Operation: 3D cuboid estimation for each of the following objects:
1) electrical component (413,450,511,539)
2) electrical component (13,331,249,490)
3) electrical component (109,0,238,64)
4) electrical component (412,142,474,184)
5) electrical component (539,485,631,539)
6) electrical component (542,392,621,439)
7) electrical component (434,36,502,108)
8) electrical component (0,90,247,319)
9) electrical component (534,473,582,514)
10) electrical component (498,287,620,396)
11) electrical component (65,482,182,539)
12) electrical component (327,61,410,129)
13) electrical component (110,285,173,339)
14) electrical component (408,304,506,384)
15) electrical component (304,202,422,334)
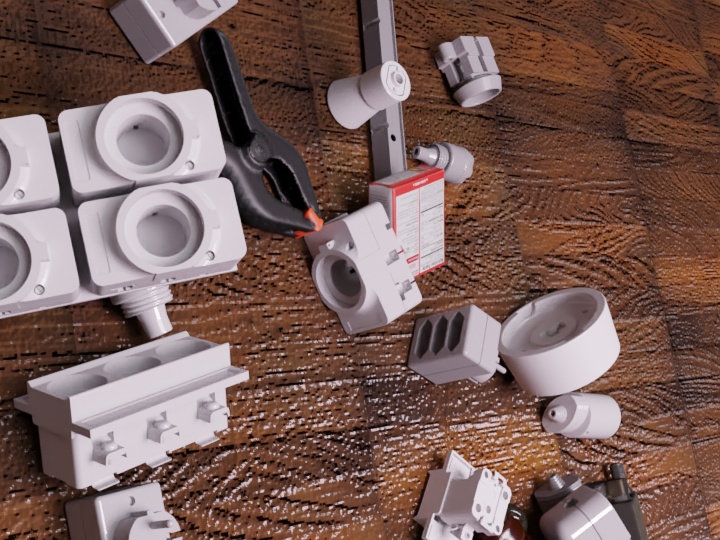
[{"bbox_3d":[0.085,0.190,0.871,0.042,0.064,0.081,43,50,-29],"label":"electrical component"},{"bbox_3d":[-0.141,0.087,0.676,0.121,0.079,0.063,-17,111,-47],"label":"electrical component"},{"bbox_3d":[-0.123,-0.199,0.779,0.047,0.076,0.083,56,45,-16],"label":"electrical component"},{"bbox_3d":[0.073,-0.100,0.974,0.061,0.035,0.035,13,68,-40],"label":"electrical component"},{"bbox_3d":[0.201,0.244,0.932,0.059,0.054,0.095,-34,99,-12],"label":"electrical component"},{"bbox_3d":[0.208,0.138,1.025,0.081,0.043,0.043,10,70,-43],"label":"electrical component"},{"bbox_3d":[0.107,-0.190,1.030,0.066,0.048,0.055,-11,78,-46],"label":"electrical component"},{"bbox_3d":[-0.170,-0.036,0.628,0.186,0.060,0.105,-12,85,-16],"label":"electrical component"},{"bbox_3d":[0.191,0.222,0.981,0.043,0.043,0.081,-34,101,-45],"label":"electrical component"},{"bbox_3d":[0.184,0.071,0.981,0.108,0.108,0.060,-47,117,-43],"label":"electrical component"},{"bbox_3d":[-0.134,0.165,0.649,0.047,0.077,0.065,-6,81,-46],"label":"electrical component"},{"bbox_3d":[0.010,-0.149,0.904,0.044,0.065,0.044,16,66,-41],"label":"electrical component"},{"bbox_3d":[-0.144,0.014,0.713,0.043,0.043,0.062,-27,98,-46],"label":"electrical component"},{"bbox_3d":[0.092,0.072,0.914,0.077,0.066,0.047,34,55,-33],"label":"electrical component"},{"bbox_3d":[0.000,0.000,0.856,0.056,0.050,0.089,-30,98,-46],"label":"electrical component"}]
